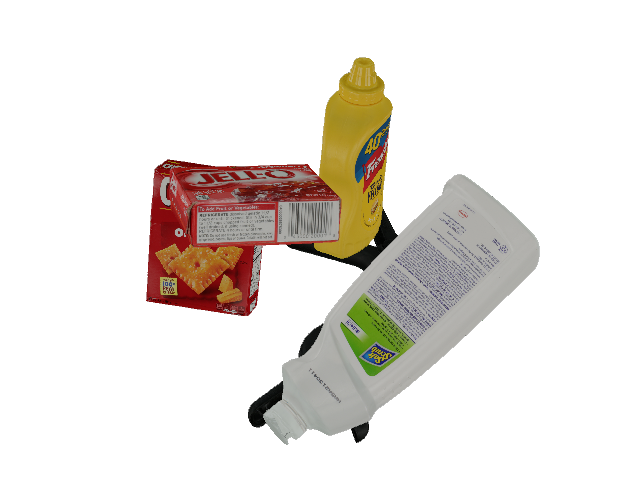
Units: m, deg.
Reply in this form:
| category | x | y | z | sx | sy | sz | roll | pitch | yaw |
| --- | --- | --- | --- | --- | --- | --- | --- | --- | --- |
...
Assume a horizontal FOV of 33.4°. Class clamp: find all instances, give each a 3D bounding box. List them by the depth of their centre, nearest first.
| category | x | y | z | sx | sy | sz | roll | pitch | yaw |
| --- | --- | --- | --- | --- | --- | --- | --- | --- | --- |
| clamp | 0.017 | 0.134 | 1.060 | 0.120 | 0.039 | 0.171 | 16 | 46 | 23 |
| clamp | 0.068 | 0.020 | 1.249 | 0.164 | 0.036 | 0.210 | -22 | 51 | -39 |

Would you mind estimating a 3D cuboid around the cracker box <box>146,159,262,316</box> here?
| category | x | y | z | sx | sy | sz | roll | pitch | yaw |
| --- | --- | --- | --- | --- | --- | --- | --- | --- | --- |
| cracker box | -0.172 | -0.002 | 1.613 | 0.164 | 0.214 | 0.072 | 9 | 18 | 8 |

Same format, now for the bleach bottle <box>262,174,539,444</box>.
| category | x | y | z | sx | sy | sz | roll | pitch | yaw |
| --- | --- | --- | --- | --- | --- | --- | --- | --- | --- |
| bleach bottle | 0.053 | 0.061 | 0.840 | 0.250 | 0.103 | 0.068 | -40 | -26 | -15 |

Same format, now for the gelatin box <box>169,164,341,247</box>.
| category | x | y | z | sx | sy | sz | roll | pitch | yaw |
| --- | --- | --- | --- | --- | --- | --- | --- | --- | --- |
| gelatin box | -0.040 | -0.022 | 0.626 | 0.089 | 0.030 | 0.073 | -2 | 20 | -16 |

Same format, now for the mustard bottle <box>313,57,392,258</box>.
| category | x | y | z | sx | sy | sz | roll | pitch | yaw |
| --- | --- | --- | --- | --- | --- | --- | --- | --- | --- |
| mustard bottle | 0.033 | -0.083 | 1.002 | 0.058 | 0.192 | 0.096 | 20 | 40 | 20 |
